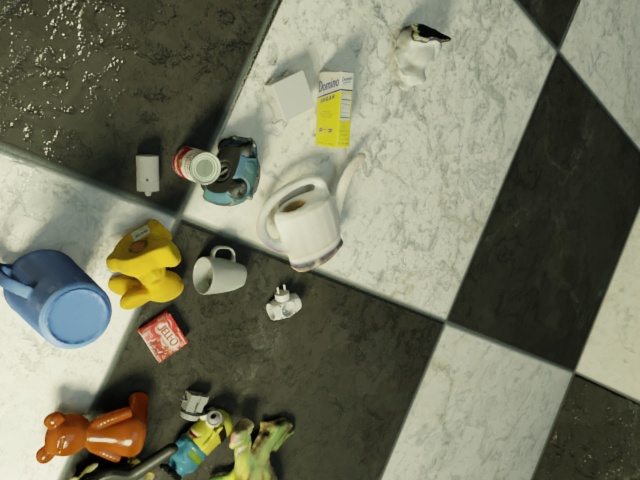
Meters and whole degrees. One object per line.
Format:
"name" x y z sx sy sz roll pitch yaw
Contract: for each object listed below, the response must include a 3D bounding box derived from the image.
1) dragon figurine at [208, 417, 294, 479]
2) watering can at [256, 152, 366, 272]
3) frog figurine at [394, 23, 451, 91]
"dragon figurine" -0.135 0.586 1.335 0.123 0.246 0.402 17 -26 40
"watering can" 0.004 -0.063 1.260 0.351 0.220 0.105 -31 29 -26
"frog figurine" 0.250 -0.479 1.355 0.139 0.124 0.156 -26 -27 -37
